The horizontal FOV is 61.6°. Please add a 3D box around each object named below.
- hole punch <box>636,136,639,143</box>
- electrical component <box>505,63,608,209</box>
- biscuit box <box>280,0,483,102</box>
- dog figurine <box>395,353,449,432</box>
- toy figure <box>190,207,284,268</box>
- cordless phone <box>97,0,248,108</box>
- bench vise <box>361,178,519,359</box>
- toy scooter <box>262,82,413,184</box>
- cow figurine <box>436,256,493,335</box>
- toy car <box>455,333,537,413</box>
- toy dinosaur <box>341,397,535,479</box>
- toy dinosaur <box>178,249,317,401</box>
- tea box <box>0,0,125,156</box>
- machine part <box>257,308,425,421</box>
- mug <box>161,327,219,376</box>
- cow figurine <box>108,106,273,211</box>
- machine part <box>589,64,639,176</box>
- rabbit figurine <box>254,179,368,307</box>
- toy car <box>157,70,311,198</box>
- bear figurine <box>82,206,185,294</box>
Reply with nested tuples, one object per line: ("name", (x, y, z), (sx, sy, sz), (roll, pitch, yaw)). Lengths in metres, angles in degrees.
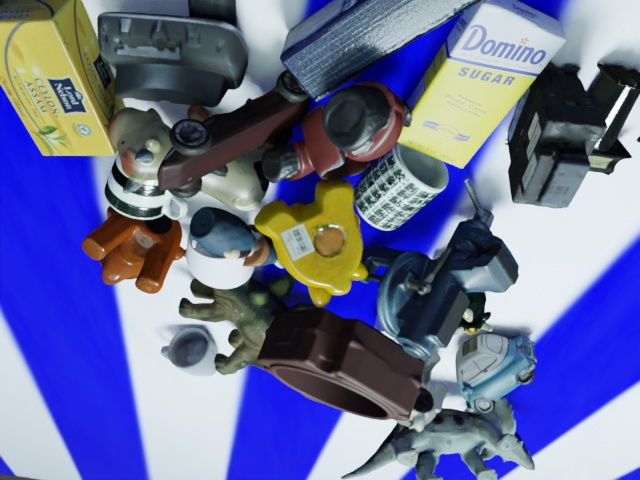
("hole punch", (0.400, -0.117, 0.547), (0.142, 0.092, 0.115), (-36, 101, 20))
("electrical component", (0.239, -0.099, 0.558), (0.058, 0.134, 0.114), (5, 141, 4))
("biscuit box", (0.059, -0.214, 0.511), (0.203, 0.059, 0.062), (-22, 130, 31))
("dog figurine", (0.151, 0.312, 1.017), (0.121, 0.172, 0.190), (20, 131, 2))
("toy figure", (-0.101, 0.000, 0.698), (0.058, 0.064, 0.154), (3, 165, 34))
("cordless phone", (-0.147, -0.232, 0.525), (0.147, 0.089, 0.184), (7, 128, 3))
("bench vise", (0.131, 0.041, 0.729), (0.128, 0.223, 0.241), (33, 166, -39))
("toy scooter", (0.034, -0.110, 0.590), (0.135, 0.075, 0.184), (-10, 170, -46))
("cow figurine", (0.224, 0.098, 0.813), (0.068, 0.098, 0.167), (-16, 134, 15))
("toy car", (0.292, 0.219, 0.939), (0.103, 0.109, 0.161), (38, 124, -6))
("toy dinosaur", (0.233, 0.383, 1.042), (0.405, 0.192, 0.131), (2, 100, -5))
("toy dinosaur", (-0.086, 0.169, 0.924), (0.199, 0.105, 0.470), (-13, 130, 21))
("tea box", (-0.292, -0.178, 0.600), (0.098, 0.068, 0.169), (0, 137, 9))
("machine part", (0.028, 0.181, 0.765), (0.201, 0.087, 0.201), (34, 153, -26))
("mug", (-0.248, 0.229, 1.047), (0.110, 0.081, 0.107), (-8, 146, 10))
("cow figurine", (-0.151, -0.093, 0.631), (0.195, 0.127, 0.085), (24, 133, -21))
("machine part", (0.311, -0.126, 0.591), (0.084, 0.039, 0.138), (9, 141, 10))
("rabbit figurine", (-0.001, -0.002, 0.692), (0.122, 0.173, 0.162), (-35, 107, -8))
("toy car", (-0.089, -0.114, 0.564), (0.053, 0.202, 0.089), (50, 148, 8))
("bear figurine", (-0.280, 0.023, 0.769), (0.120, 0.132, 0.196), (40, 136, -18))
